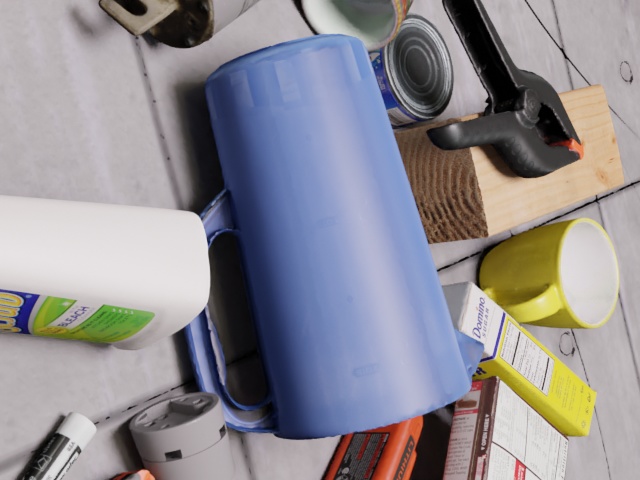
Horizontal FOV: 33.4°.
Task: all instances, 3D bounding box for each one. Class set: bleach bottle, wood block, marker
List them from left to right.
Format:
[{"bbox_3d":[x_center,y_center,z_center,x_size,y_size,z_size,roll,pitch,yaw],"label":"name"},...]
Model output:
[{"bbox_3d":[-0.184,0.011,0.527,0.250,0.103,0.068,7,67,-37],"label":"bleach bottle"},{"bbox_3d":[-0.161,0.145,0.571,0.020,0.020,0.121,51,52,-27],"label":"marker"},{"bbox_3d":[0.149,-0.063,0.859,0.205,0.091,0.090,-18,97,-44],"label":"wood block"}]

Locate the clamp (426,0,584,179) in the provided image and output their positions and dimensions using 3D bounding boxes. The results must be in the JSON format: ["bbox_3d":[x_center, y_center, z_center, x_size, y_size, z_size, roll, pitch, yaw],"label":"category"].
[{"bbox_3d":[0.133,-0.103,0.759,0.171,0.039,0.120,18,75,-47],"label":"clamp"}]

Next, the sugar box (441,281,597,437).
[{"bbox_3d":[0.124,0.096,0.809,0.176,0.094,0.048,36,58,-35],"label":"sugar box"}]

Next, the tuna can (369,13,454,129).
[{"bbox_3d":[0.066,-0.132,0.827,0.085,0.034,0.086,9,78,-44],"label":"tuna can"}]

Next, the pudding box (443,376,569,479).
[{"bbox_3d":[0.138,0.164,0.779,0.113,0.039,0.090,43,48,-37],"label":"pudding box"}]

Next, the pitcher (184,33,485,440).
[{"bbox_3d":[-0.004,0.001,0.683,0.149,0.145,0.243,-16,92,-57],"label":"pitcher"}]

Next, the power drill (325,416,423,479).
[{"bbox_3d":[0.089,0.197,0.784,0.187,0.057,0.184,49,49,-27],"label":"power drill"}]

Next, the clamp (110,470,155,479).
[{"bbox_3d":[-0.142,0.219,0.564,0.164,0.036,0.210,28,61,-30],"label":"clamp"}]
